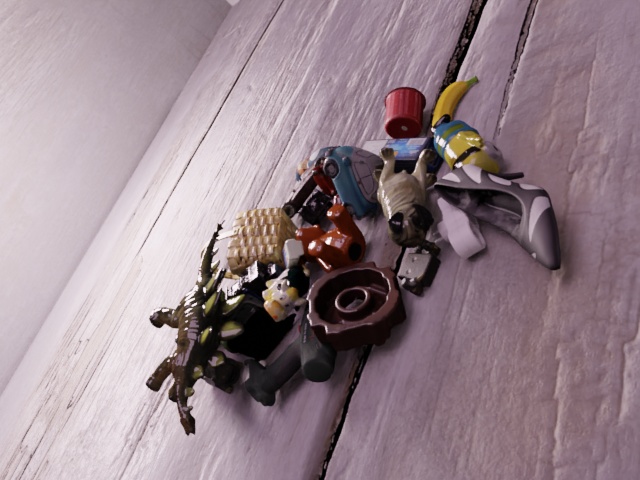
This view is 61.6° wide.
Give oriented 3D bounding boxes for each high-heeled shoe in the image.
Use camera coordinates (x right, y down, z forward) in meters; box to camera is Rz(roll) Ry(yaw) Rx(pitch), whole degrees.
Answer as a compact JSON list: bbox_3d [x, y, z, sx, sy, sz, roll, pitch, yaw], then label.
[{"bbox_3d":[0.258,-0.038,0.805,0.145,0.086,0.249,-9,37,9],"label":"high-heeled shoe"}]

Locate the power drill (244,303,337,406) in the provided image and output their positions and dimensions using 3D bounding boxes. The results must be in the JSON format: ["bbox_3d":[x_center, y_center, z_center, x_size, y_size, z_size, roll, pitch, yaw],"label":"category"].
[{"bbox_3d":[-0.048,0.206,1.026,0.207,0.086,0.232,-37,26,12],"label":"power drill"}]

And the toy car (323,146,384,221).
[{"bbox_3d":[0.084,-0.127,1.101,0.103,0.109,0.161,-22,87,37],"label":"toy car"}]

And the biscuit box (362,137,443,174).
[{"bbox_3d":[0.166,-0.173,1.130,0.203,0.062,0.059,13,69,56],"label":"biscuit box"}]

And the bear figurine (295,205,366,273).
[{"bbox_3d":[0.000,-0.001,1.117,0.196,0.131,0.120,14,69,50],"label":"bear figurine"}]

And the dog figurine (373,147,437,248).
[{"bbox_3d":[0.150,-0.050,0.975,0.121,0.172,0.190,-1,61,15],"label":"dog figurine"}]

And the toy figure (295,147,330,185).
[{"bbox_3d":[-0.014,-0.194,1.394,0.154,0.057,0.064,-23,4,41],"label":"toy figure"}]

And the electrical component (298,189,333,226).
[{"bbox_3d":[-0.009,-0.070,1.261,0.075,0.048,0.119,-53,-8,-6],"label":"electrical component"}]

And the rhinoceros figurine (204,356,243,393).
[{"bbox_3d":[-0.228,0.272,1.157,0.190,0.112,0.073,-5,52,60],"label":"rhinoceros figurine"}]

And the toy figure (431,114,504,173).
[{"bbox_3d":[0.262,-0.159,0.976,0.089,0.082,0.180,-62,35,23],"label":"toy figure"}]

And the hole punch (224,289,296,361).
[{"bbox_3d":[-0.137,0.177,1.123,0.142,0.115,0.092,-53,39,3],"label":"hole punch"}]

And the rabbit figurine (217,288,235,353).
[{"bbox_3d":[-0.216,0.194,1.248,0.170,0.121,0.159,26,73,40],"label":"rabbit figurine"}]

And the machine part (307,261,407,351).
[{"bbox_3d":[0.062,0.113,0.933,0.179,0.056,0.179,-15,35,11],"label":"machine part"}]

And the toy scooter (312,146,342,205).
[{"bbox_3d":[0.039,-0.146,1.200,0.075,0.135,0.184,-26,39,39],"label":"toy scooter"}]

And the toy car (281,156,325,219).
[{"bbox_3d":[-0.030,-0.134,1.310,0.202,0.053,0.089,-53,-6,17],"label":"toy car"}]

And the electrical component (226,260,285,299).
[{"bbox_3d":[-0.123,0.109,1.178,0.134,0.114,0.058,-41,35,21],"label":"electrical component"}]

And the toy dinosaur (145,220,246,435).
[{"bbox_3d":[-0.244,0.158,1.094,0.199,0.105,0.472,-29,46,22],"label":"toy dinosaur"}]

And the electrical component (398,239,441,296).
[{"bbox_3d":[0.171,0.043,0.925,0.078,0.045,0.102,14,70,55],"label":"electrical component"}]

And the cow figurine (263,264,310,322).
[{"bbox_3d":[-0.058,0.101,1.053,0.098,0.068,0.167,-38,10,8],"label":"cow figurine"}]
